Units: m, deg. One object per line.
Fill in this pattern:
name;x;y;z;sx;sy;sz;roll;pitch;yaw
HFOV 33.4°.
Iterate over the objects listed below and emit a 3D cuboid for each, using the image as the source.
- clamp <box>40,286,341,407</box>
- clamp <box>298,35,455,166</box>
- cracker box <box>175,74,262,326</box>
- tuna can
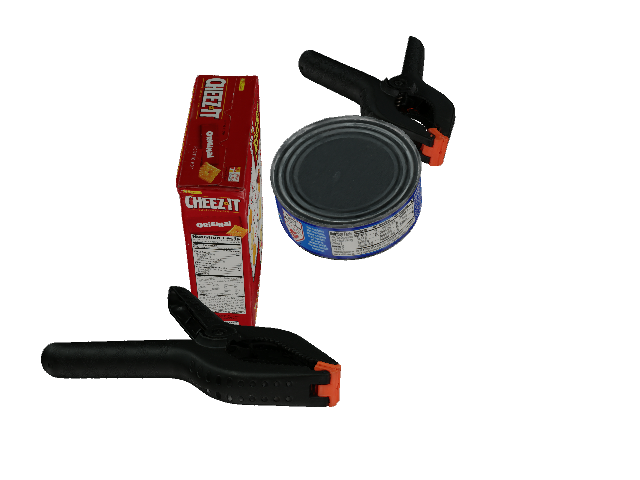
clamp;-0.076;0.080;0.796;0.210;0.036;0.164;9;20;20
clamp;0.053;-0.123;0.911;0.120;0.039;0.171;-10;40;-10
cracker box;-0.099;-0.036;1.088;0.072;0.164;0.214;1;-42;1
tuna can;0.016;-0.031;0.613;0.086;0.086;0.034;0;-39;8
